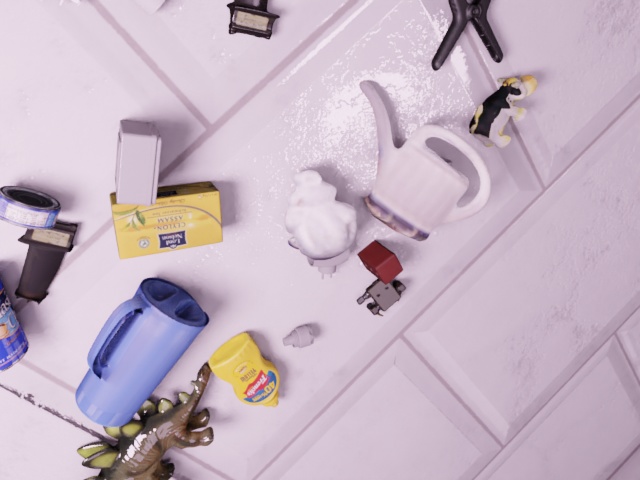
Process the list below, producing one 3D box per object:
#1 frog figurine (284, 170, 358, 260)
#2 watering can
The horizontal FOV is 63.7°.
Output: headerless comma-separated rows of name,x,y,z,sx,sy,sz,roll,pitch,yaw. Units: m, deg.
frog figurine,0.003,-0.048,0.950,0.137,0.125,0.156,-2,125,-5
watering can,0.168,-0.135,1.005,0.346,0.105,0.222,33,104,-12
